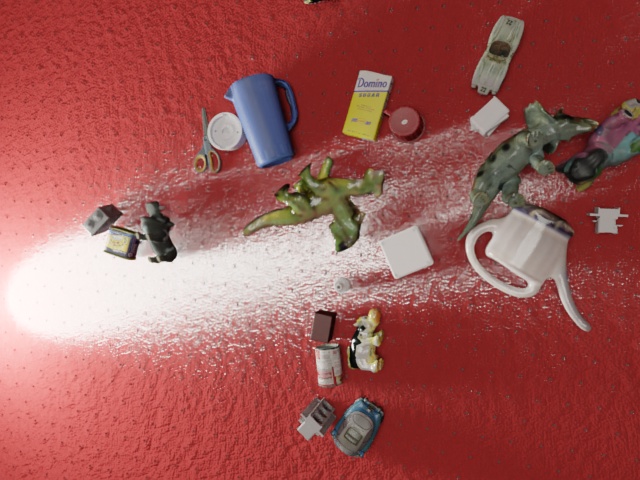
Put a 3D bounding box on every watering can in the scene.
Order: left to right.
[{"bbox_3d":[0.530,0.047,1.240,0.350,0.104,0.223,32,98,15],"label":"watering can"}]

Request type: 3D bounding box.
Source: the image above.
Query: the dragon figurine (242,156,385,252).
[{"bbox_3d":[0.004,-0.070,1.400,0.407,0.123,0.243,-42,87,13],"label":"dragon figurine"}]

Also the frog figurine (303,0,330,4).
[{"bbox_3d":[-0.008,-0.738,1.401,0.137,0.124,0.158,0,102,35],"label":"frog figurine"}]
